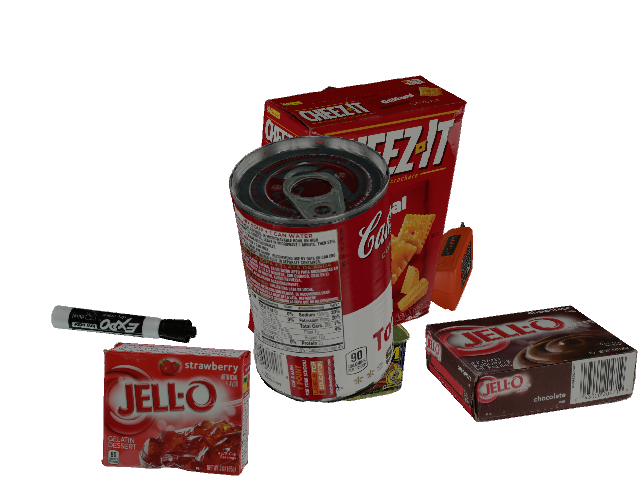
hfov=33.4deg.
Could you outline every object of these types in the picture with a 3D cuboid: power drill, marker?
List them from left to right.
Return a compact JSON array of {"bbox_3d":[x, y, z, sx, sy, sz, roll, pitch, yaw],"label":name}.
[{"bbox_3d":[-0.159,0.068,0.864,0.121,0.020,0.020,5,1,13],"label":"marker"},{"bbox_3d":[0.057,0.025,1.114,0.188,0.057,0.184,8,32,18],"label":"power drill"}]

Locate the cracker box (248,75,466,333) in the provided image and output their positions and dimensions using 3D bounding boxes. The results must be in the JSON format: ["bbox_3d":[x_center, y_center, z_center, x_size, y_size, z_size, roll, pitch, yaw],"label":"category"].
[{"bbox_3d":[0.030,-0.019,0.900,0.163,0.214,0.072,-15,35,-34],"label":"cracker box"}]

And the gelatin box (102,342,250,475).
[{"bbox_3d":[-0.089,0.103,0.657,0.089,0.073,0.030,3,5,8],"label":"gelatin box"}]

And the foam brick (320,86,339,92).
[{"bbox_3d":[0.030,-0.146,1.282,0.078,0.053,0.051,17,32,21],"label":"foam brick"}]

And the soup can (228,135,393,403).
[{"bbox_3d":[-0.002,0.014,0.476,0.068,0.102,0.068,-3,35,2],"label":"soup can"}]

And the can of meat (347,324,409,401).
[{"bbox_3d":[0.063,0.160,1.419,0.102,0.084,0.057,-6,26,-21],"label":"can of meat"}]

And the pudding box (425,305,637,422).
[{"bbox_3d":[0.136,0.079,0.705,0.113,0.039,0.090,-4,17,-14],"label":"pudding box"}]
